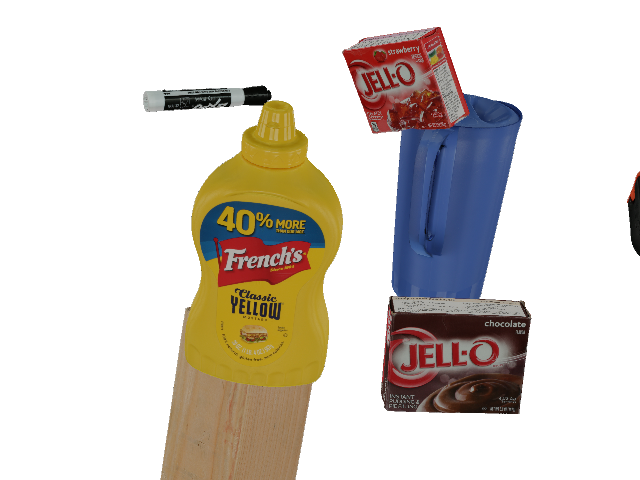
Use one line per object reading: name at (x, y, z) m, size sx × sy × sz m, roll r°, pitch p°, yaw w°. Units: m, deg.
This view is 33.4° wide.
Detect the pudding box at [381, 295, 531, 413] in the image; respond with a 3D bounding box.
pudding box at (0.108, 0.093, 0.865) m, size 0.113 × 0.090 × 0.039 m, roll 1°, pitch 24°, yaw -3°

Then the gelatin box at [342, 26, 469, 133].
gelatin box at (0.065, -0.123, 0.831) m, size 0.030 × 0.073 × 0.089 m, roll -36°, pitch 25°, yaw -34°

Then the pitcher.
pitcher at (0.142, -0.041, 1.221) m, size 0.149 × 0.243 × 0.145 m, roll -4°, pitch 26°, yaw -20°

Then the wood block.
wood block at (-0.075, 0.165, 0.954) m, size 0.090 × 0.206 × 0.090 m, roll 20°, pitch 17°, yaw 37°

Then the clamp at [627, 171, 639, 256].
clamp at (0.268, 0.016, 0.694) m, size 0.120 × 0.039 × 0.171 m, roll -3°, pitch 46°, yaw -21°

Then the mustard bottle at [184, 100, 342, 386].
mustard bottle at (-0.035, 0.002, 0.688) m, size 0.096 × 0.192 × 0.058 m, roll 9°, pitch 28°, yaw 3°

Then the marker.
marker at (-0.103, -0.131, 0.987) m, size 0.121 × 0.020 × 0.020 m, roll -7°, pitch 3°, yaw -23°
